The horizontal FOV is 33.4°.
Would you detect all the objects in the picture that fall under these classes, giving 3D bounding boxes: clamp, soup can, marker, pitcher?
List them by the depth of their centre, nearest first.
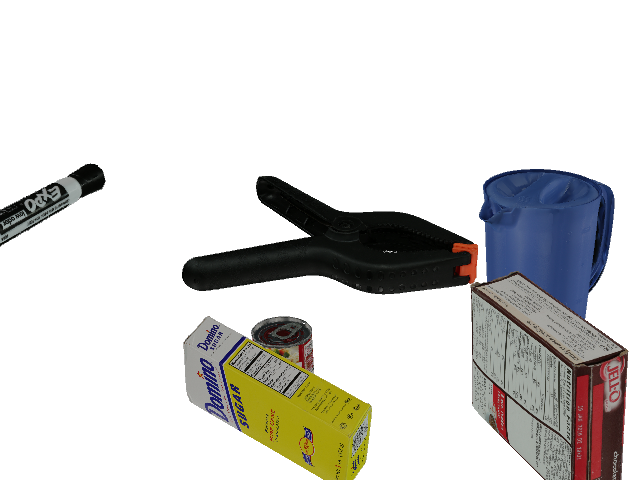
[{"bbox_3d":[-0.171,-0.021,0.651,0.020,0.020,0.121,0,23,28],"label":"marker"},{"bbox_3d":[0.016,-0.002,0.820,0.210,0.036,0.164,5,30,10],"label":"clamp"},{"bbox_3d":[-0.041,0.146,1.203,0.068,0.102,0.068,-2,24,1],"label":"soup can"},{"bbox_3d":[0.267,0.042,1.267,0.149,0.243,0.144,4,24,14],"label":"pitcher"}]

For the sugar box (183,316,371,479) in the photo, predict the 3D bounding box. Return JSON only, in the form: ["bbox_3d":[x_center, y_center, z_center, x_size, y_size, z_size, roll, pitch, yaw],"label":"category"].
[{"bbox_3d":[-0.041,0.146,0.954,0.176,0.093,0.048,24,49,19],"label":"sugar box"}]

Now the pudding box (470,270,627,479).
[{"bbox_3d":[0.128,0.081,0.611,0.039,0.090,0.114,-13,26,-20],"label":"pudding box"}]
